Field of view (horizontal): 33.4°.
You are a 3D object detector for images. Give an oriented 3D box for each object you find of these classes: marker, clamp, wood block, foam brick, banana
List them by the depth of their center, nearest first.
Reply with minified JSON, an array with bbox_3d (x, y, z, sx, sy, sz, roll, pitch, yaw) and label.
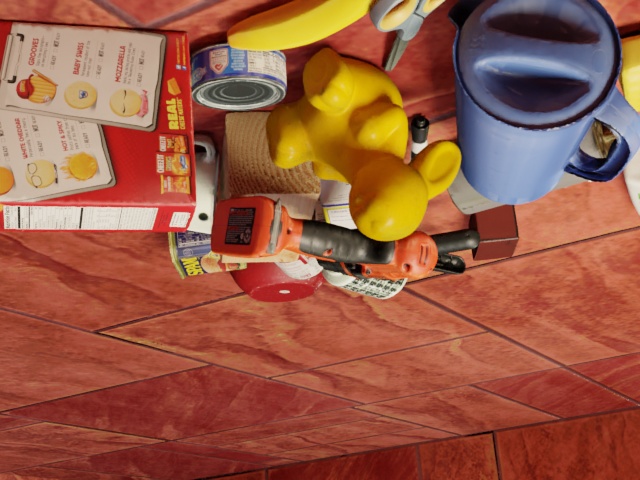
[{"bbox_3d":[0.005,-0.192,0.832,0.069,0.037,0.198,26,146,-27],"label":"banana"},{"bbox_3d":[0.103,-0.083,1.122,0.020,0.020,0.121,-4,140,-2],"label":"marker"},{"bbox_3d":[-0.058,-0.051,1.127,0.090,0.090,0.206,-2,161,-8],"label":"wood block"},{"bbox_3d":[0.110,0.019,1.314,0.171,0.039,0.120,-1,154,7],"label":"clamp"},{"bbox_3d":[0.221,-0.011,1.361,0.053,0.051,0.078,-6,161,0],"label":"foam brick"}]

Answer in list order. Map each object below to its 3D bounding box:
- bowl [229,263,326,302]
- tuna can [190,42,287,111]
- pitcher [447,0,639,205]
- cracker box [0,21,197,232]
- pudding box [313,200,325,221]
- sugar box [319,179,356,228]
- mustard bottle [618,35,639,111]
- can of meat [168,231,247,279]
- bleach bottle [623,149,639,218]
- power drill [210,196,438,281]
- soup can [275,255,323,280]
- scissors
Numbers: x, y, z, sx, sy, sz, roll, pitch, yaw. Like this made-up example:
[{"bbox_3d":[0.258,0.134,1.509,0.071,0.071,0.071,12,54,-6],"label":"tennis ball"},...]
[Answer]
[{"bbox_3d":[-0.052,0.046,1.451,0.162,0.055,0.162,-5,161,-2],"label":"bowl"},{"bbox_3d":[-0.072,-0.142,0.934,0.086,0.034,0.086,-3,168,-1],"label":"tuna can"},{"bbox_3d":[0.189,-0.110,0.948,0.145,0.149,0.243,-8,163,3],"label":"pitcher"},{"bbox_3d":[-0.212,-0.090,0.869,0.213,0.164,0.072,0,158,-14],"label":"cracker box"},{"bbox_3d":[0.054,-0.026,1.294,0.113,0.039,0.090,-9,158,9],"label":"pudding box"},{"bbox_3d":[0.049,-0.044,1.180,0.093,0.048,0.176,-7,143,5],"label":"sugar box"},{"bbox_3d":[0.365,-0.165,0.952,0.192,0.058,0.096,-11,159,15],"label":"mustard bottle"},{"bbox_3d":[-0.138,0.006,1.317,0.084,0.057,0.102,-7,161,-1],"label":"can of meat"},{"bbox_3d":[0.422,-0.053,1.262,0.103,0.068,0.250,5,167,24],"label":"bleach bottle"},{"bbox_3d":[-0.007,0.001,1.031,0.187,0.057,0.185,9,174,-30],"label":"power drill"},{"bbox_3d":[-0.032,0.004,1.319,0.068,0.068,0.102,-9,160,11],"label":"soup can"},{"bbox_3d":[0.060,-0.172,0.878,0.096,0.016,0.202,-27,171,-27],"label":"scissors"}]
